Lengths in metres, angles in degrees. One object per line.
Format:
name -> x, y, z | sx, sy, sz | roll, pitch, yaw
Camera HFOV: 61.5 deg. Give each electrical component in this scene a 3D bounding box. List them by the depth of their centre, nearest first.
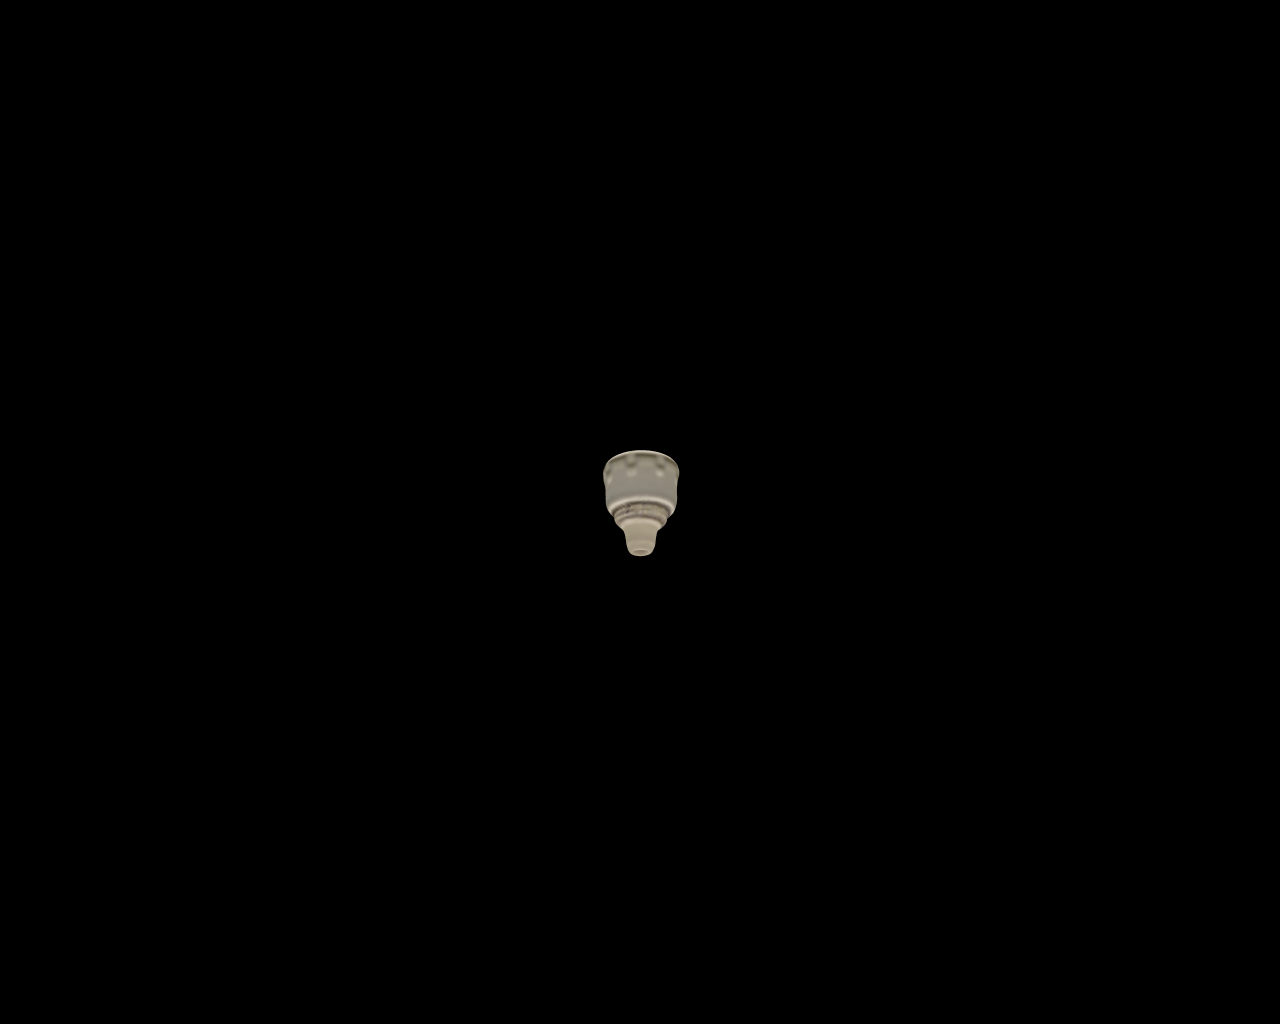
electrical component -> 0.001, -0.003, 0.650 | 0.048, 0.062, 0.048 | 0, -25, 0
